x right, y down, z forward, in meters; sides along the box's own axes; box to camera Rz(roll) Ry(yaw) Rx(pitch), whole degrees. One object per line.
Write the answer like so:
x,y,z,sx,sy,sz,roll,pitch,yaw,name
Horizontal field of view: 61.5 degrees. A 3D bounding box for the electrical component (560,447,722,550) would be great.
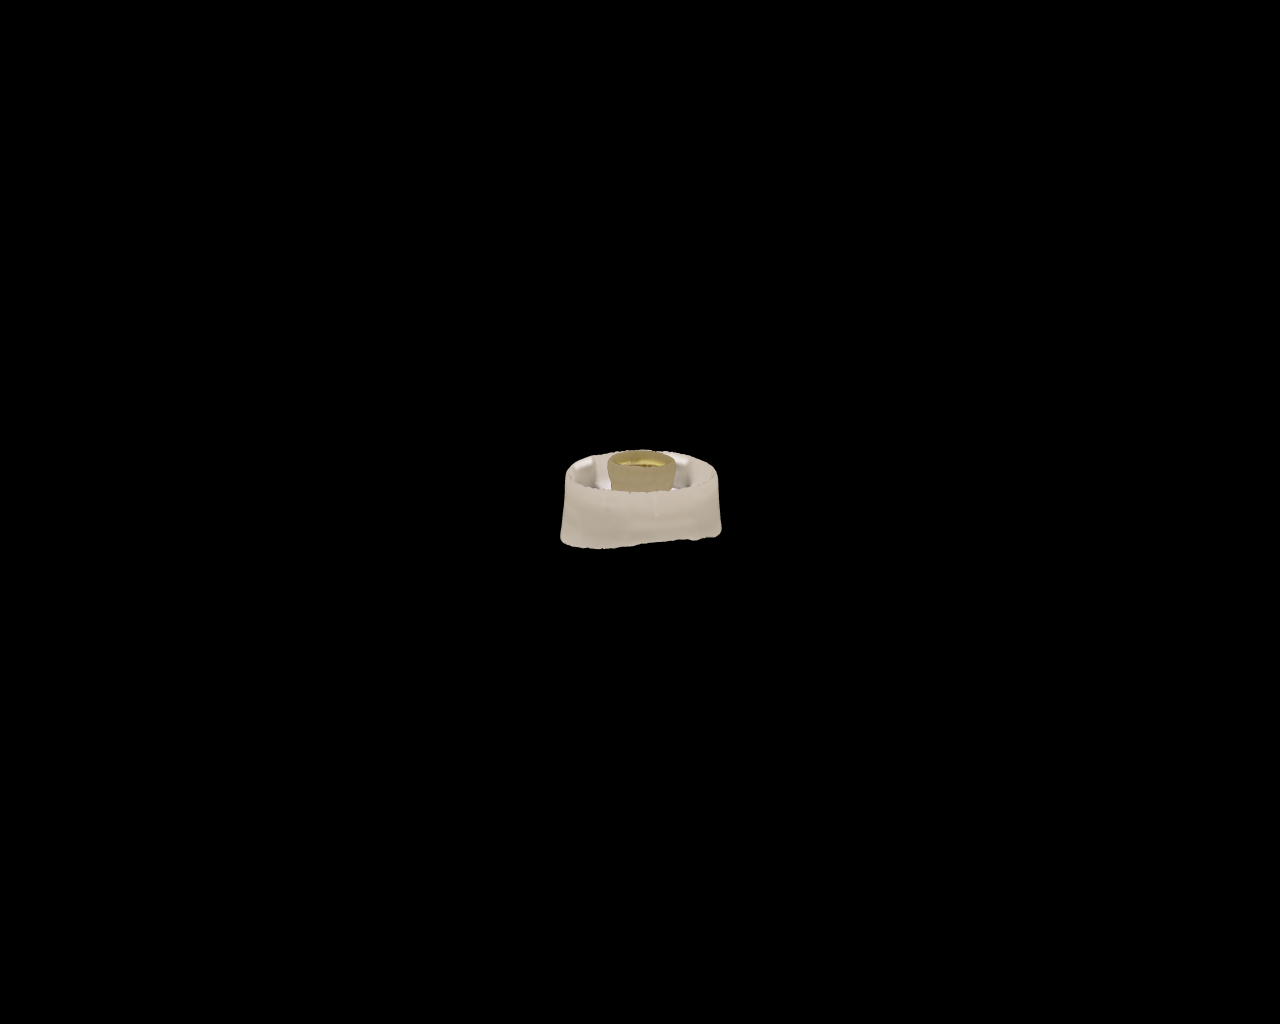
0.001,-0.003,0.650,0.099,0.064,0.099,0,19,0,electrical component
